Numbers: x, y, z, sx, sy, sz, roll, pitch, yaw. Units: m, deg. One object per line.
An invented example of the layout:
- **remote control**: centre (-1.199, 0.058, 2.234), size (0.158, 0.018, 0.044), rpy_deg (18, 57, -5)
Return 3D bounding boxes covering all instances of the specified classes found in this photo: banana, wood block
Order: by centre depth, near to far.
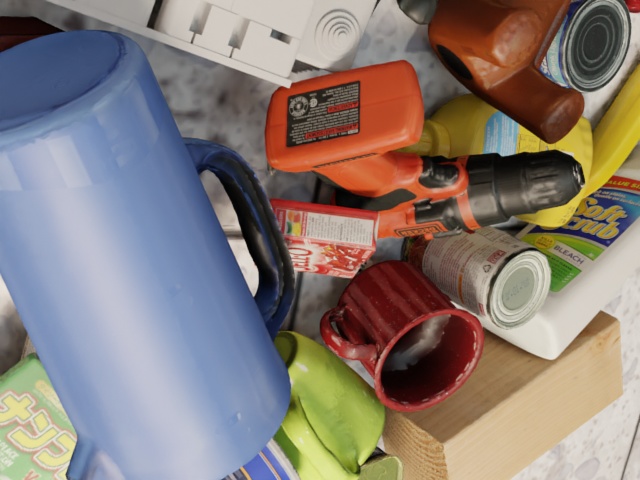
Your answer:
- **banana**: centre (0.270, -0.115, 0.928), size (0.198, 0.037, 0.069), rpy_deg (-57, 158, 0)
- **wood block**: centre (0.159, 0.135, 0.928), size (0.205, 0.090, 0.091), rpy_deg (-30, 125, -25)

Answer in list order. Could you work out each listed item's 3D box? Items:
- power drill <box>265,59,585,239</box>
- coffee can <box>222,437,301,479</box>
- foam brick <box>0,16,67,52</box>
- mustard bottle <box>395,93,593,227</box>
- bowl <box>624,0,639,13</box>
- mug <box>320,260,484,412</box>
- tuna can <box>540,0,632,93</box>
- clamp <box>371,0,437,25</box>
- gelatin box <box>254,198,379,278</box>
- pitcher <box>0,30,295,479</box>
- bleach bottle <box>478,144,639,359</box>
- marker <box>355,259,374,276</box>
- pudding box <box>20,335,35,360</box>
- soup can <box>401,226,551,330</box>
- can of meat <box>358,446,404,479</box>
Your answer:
- **power drill**: centre (0.064, -0.050, 0.699), size (0.187, 0.185, 0.057), rpy_deg (34, 50, -57)
- **coffee can**: centre (-0.096, 0.182, 0.744), size (0.140, 0.103, 0.102), rpy_deg (-39, 128, -18)
- **foam brick**: centre (-0.173, -0.083, 0.602), size (0.052, 0.051, 0.078), rpy_deg (-9, 114, -37)
- **mustard bottle**: centre (0.133, -0.065, 0.839), size (0.191, 0.058, 0.096), rpy_deg (4, 103, -39)
- **bowl**: centre (0.293, -0.263, 0.878), size (0.161, 0.055, 0.162), rpy_deg (-15, 118, -32)
- **mug**: centre (0.053, 0.069, 0.802), size (0.117, 0.082, 0.093), rpy_deg (-2, 122, -29)
- **tuna can**: centre (0.216, -0.164, 0.875), size (0.085, 0.034, 0.086), rpy_deg (-16, 118, -32)
- **clamp**: centre (0.046, -0.195, 0.701), size (0.039, 0.120, 0.171), rpy_deg (29, 63, -30)
- **gelatin box**: centre (-0.005, 0.001, 0.728), size (0.073, 0.089, 0.030), rpy_deg (8, 75, -7)
- **pitcher**: centre (-0.102, 0.008, 0.589), size (0.145, 0.149, 0.243), rpy_deg (-12, 126, 6)
- **bleach bottle**: centre (0.240, -0.011, 0.932), size (0.250, 0.103, 0.068), rpy_deg (-43, 139, -23)
- **marker**: centre (0.019, 0.009, 0.811), size (0.121, 0.020, 0.020), rpy_deg (39, 84, -41)
- **pudding box**: centre (-0.136, 0.042, 0.694), size (0.089, 0.039, 0.113), rpy_deg (8, 105, -39)
- **soup can**: centre (0.122, 0.021, 0.841), size (0.068, 0.102, 0.068), rpy_deg (-16, 118, -32)
- **can of meat**: centre (0.017, 0.199, 0.851), size (0.057, 0.084, 0.102), rpy_deg (-15, 118, -32)
